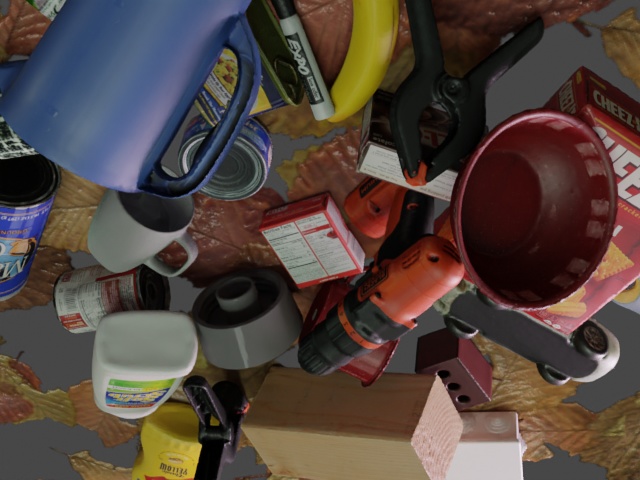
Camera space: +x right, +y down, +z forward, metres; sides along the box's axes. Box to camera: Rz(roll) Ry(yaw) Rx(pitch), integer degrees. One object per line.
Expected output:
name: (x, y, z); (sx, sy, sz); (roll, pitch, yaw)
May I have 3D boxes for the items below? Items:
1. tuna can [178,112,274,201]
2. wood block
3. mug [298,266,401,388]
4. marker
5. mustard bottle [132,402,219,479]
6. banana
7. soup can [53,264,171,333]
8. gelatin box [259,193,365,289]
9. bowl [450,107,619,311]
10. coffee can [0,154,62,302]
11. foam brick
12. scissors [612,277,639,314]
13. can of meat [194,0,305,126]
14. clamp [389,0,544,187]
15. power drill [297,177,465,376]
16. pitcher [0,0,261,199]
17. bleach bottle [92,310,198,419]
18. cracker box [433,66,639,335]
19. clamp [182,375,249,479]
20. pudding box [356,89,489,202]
tuna can: (-0.087, -0.078, 0.986); (0.086, 0.033, 0.086); (5, 134, 5)
wood block: (0.034, 0.199, 1.137); (0.206, 0.090, 0.090); (-1, 134, 33)
mug: (0.036, 0.081, 1.080); (0.081, 0.093, 0.117); (26, 99, -8)
marker: (-0.015, -0.159, 0.900); (0.020, 0.020, 0.121); (-13, 114, 19)
mustard bottle: (-0.179, 0.278, 1.298); (0.096, 0.058, 0.192); (14, 132, -6)
banana: (0.032, -0.179, 0.883); (0.070, 0.037, 0.198); (17, 133, 24)
soup can: (-0.215, 0.057, 1.104); (0.102, 0.068, 0.068); (-10, 129, 18)
gelatin box: (-0.007, 0.001, 1.048); (0.073, 0.030, 0.089); (-16, 126, 23)
bowl: (0.161, -0.027, 0.859); (0.162, 0.162, 0.055); (44, 168, -26)
coffee can: (-0.316, -0.021, 1.028); (0.102, 0.102, 0.140); (22, 130, -11)
foam brick: (0.141, 0.137, 1.128); (0.053, 0.051, 0.078); (-23, 124, 26)
scissors: (0.322, 0.081, 1.075); (0.096, 0.016, 0.202); (4, 131, 8)
can of meat: (-0.072, -0.151, 0.908); (0.084, 0.057, 0.102); (-16, 127, 23)
clamp: (0.095, -0.130, 0.859); (0.120, 0.171, 0.039); (28, 174, -2)
power drill: (0.053, 0.018, 0.948); (0.057, 0.187, 0.185); (36, 125, -23)
pitcher: (-0.122, -0.160, 0.816); (0.149, 0.145, 0.243); (23, 109, -39)
bleach bottle: (-0.191, 0.145, 1.140); (0.102, 0.068, 0.251); (2, 157, -11)
cracker box: (0.228, -0.025, 0.959); (0.164, 0.072, 0.214); (29, 128, -16)
clamp: (-0.112, 0.217, 1.145); (0.036, 0.210, 0.164); (3, 90, 8)
pudding box: (0.090, -0.079, 0.920); (0.113, 0.090, 0.039); (16, 127, -5)
